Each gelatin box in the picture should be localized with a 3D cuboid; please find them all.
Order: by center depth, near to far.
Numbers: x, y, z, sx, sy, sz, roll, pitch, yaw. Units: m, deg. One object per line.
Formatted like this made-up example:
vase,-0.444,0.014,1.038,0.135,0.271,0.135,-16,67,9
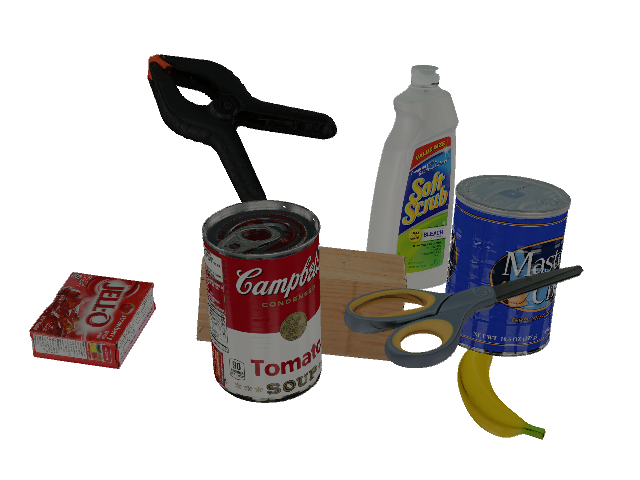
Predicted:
gelatin box,-0.183,0.063,0.866,0.073,0.030,0.089,7,33,10

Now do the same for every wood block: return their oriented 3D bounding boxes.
wood block,-0.019,0.059,1.113,0.206,0.091,0.090,7,19,0

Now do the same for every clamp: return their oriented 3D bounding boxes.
clamp,-0.072,-0.110,0.925,0.120,0.171,0.039,-39,-12,-35

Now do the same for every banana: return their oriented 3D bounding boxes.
banana,0.193,0.174,1.239,0.069,0.037,0.198,10,25,-16

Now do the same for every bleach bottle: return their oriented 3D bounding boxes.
bleach bottle,0.102,-0.070,1.201,0.102,0.251,0.068,-8,22,-25

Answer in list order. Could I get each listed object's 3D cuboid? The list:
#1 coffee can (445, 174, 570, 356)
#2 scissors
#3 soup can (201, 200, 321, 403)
coffee can,0.169,0.021,0.983,0.103,0.140,0.103,3,21,-1
scissors,0.119,0.055,0.793,0.201,0.016,0.096,-6,32,-10
soup can,-0.033,0.036,0.633,0.068,0.102,0.068,-1,28,0
